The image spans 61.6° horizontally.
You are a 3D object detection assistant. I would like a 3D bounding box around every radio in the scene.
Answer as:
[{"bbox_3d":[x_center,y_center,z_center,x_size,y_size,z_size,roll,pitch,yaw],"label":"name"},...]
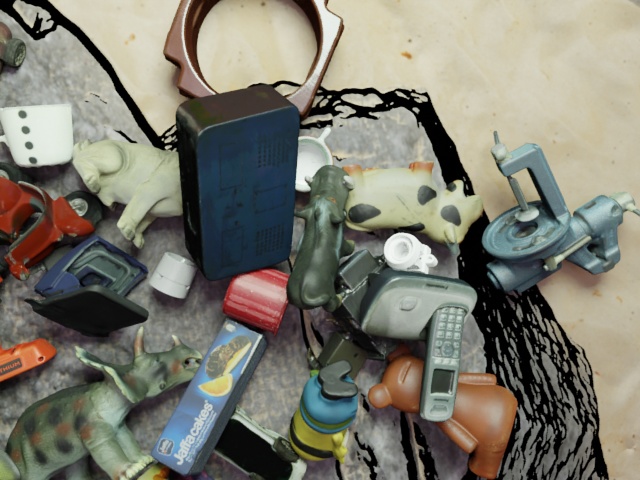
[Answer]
[{"bbox_3d":[-0.101,-0.063,0.663,0.131,0.073,0.229,-18,132,-28],"label":"radio"}]

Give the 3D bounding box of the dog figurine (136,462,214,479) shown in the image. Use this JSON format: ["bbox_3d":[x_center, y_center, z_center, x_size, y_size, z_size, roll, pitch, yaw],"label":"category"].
[{"bbox_3d":[-0.165,0.402,0.740,0.219,0.191,0.108,39,91,8],"label":"dog figurine"}]

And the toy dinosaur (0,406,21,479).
[{"bbox_3d":[-0.469,0.314,0.697,0.199,0.105,0.470,-11,98,40],"label":"toy dinosaur"}]

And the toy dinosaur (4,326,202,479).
[{"bbox_3d":[-0.353,0.274,0.748,0.405,0.131,0.192,-32,80,9],"label":"toy dinosaur"}]

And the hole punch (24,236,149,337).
[{"bbox_3d":[-0.302,0.065,0.720,0.116,0.142,0.092,-19,57,16],"label":"hole punch"}]

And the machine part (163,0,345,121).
[{"bbox_3d":[-0.085,-0.258,0.707,0.201,0.087,0.201,22,95,-4],"label":"machine part"}]

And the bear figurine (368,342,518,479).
[{"bbox_3d":[0.175,0.239,0.775,0.196,0.120,0.131,13,141,21],"label":"bear figurine"}]

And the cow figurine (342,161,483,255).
[{"bbox_3d":[0.128,-0.045,0.742,0.195,0.085,0.127,-1,98,0],"label":"cow figurine"}]

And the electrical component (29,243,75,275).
[{"bbox_3d":[-0.353,0.040,0.742,0.094,0.021,0.063,-23,104,-30],"label":"electrical component"}]

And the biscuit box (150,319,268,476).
[{"bbox_3d":[-0.146,0.212,0.730,0.059,0.062,0.202,23,71,12],"label":"biscuit box"}]

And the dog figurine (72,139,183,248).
[{"bbox_3d":[-0.211,-0.102,0.724,0.190,0.121,0.172,-38,100,-12],"label":"dog figurine"}]

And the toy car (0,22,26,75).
[{"bbox_3d":[-0.468,-0.199,0.714,0.089,0.053,0.202,24,94,-9],"label":"toy car"}]

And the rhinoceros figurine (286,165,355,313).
[{"bbox_3d":[-0.001,-0.002,0.679,0.073,0.112,0.190,6,69,18],"label":"rhinoceros figurine"}]

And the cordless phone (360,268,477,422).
[{"bbox_3d":[0.118,0.134,0.683,0.146,0.089,0.184,9,82,-23],"label":"cordless phone"}]

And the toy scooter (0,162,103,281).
[{"bbox_3d":[-0.388,-0.021,0.694,0.184,0.075,0.135,18,65,7],"label":"toy scooter"}]

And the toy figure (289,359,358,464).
[{"bbox_3d":[0.005,0.238,0.746,0.089,0.082,0.180,13,134,7],"label":"toy figure"}]

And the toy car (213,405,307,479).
[{"bbox_3d":[-0.112,0.295,0.786,0.202,0.056,0.073,36,88,-3],"label":"toy car"}]

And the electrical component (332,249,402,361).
[{"bbox_3d":[0.076,0.082,0.748,0.115,0.058,0.134,-42,100,-26],"label":"electrical component"}]

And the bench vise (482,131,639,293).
[{"bbox_3d":[0.308,-0.039,0.725,0.224,0.129,0.240,-28,114,16],"label":"bench vise"}]

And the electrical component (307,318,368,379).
[{"bbox_3d":[0.029,0.159,0.784,0.078,0.045,0.102,24,99,-34],"label":"electrical component"}]
